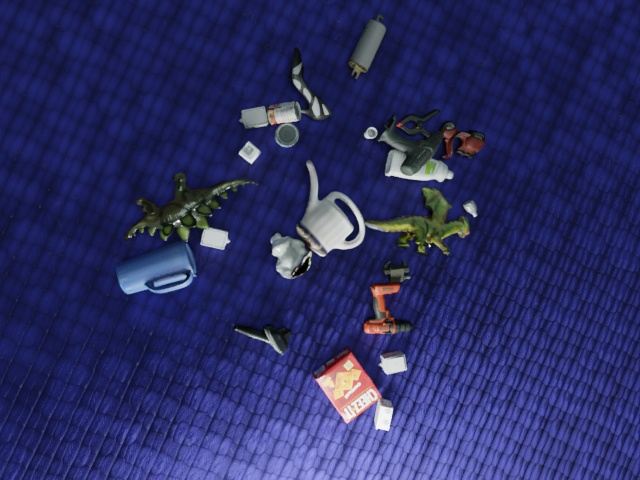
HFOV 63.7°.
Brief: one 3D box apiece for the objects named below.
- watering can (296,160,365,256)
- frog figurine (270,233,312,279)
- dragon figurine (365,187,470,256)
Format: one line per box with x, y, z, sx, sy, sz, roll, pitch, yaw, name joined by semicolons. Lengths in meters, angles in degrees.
0.006;-0.091;1.811;0.225;0.104;0.345;-43;102;-6;watering can
-0.113;0.054;1.814;0.161;0.122;0.137;35;96;25;frog figurine
0.381;-0.082;1.904;0.409;0.121;0.246;23;71;-13;dragon figurine
